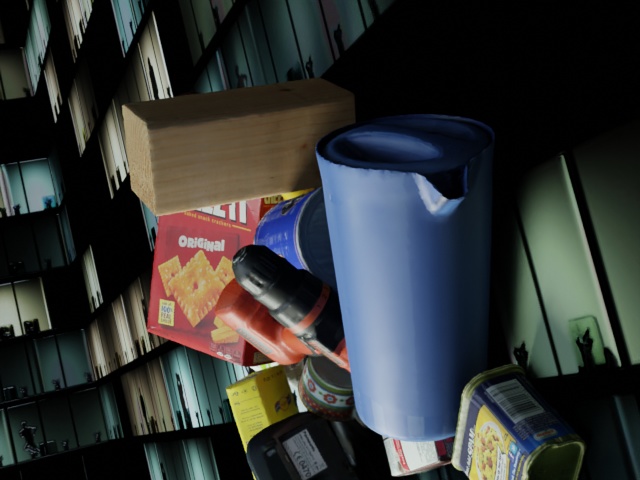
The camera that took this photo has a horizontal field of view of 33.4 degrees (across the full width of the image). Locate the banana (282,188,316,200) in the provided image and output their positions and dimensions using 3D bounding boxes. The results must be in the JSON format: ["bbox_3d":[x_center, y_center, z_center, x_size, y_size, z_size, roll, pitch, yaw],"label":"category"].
[{"bbox_3d":[-0.011,0.012,1.113,0.037,0.069,0.198,149,106,-84],"label":"banana"}]

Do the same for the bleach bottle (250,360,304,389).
[{"bbox_3d":[-0.057,0.129,1.296,0.251,0.068,0.102,26,138,59],"label":"bleach bottle"}]

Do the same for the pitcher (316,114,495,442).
[{"bbox_3d":[0.070,0.026,0.842,0.145,0.149,0.243,5,115,23],"label":"pitcher"}]

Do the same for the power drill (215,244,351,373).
[{"bbox_3d":[-0.031,0.068,0.985,0.184,0.057,0.188,40,164,-18],"label":"power drill"}]

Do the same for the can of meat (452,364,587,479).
[{"bbox_3d":[0.147,0.159,0.797,0.084,0.057,0.102,-129,34,-48],"label":"can of meat"}]

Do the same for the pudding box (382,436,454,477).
[{"bbox_3d":[0.090,0.164,0.972,0.114,0.039,0.090,135,124,-62],"label":"pudding box"}]

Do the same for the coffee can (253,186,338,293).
[{"bbox_3d":[0.004,0.002,1.018,0.140,0.102,0.103,166,93,-69],"label":"coffee can"}]

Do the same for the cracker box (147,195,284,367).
[{"bbox_3d":[-0.112,0.019,1.202,0.164,0.071,0.214,15,104,39],"label":"cracker box"}]

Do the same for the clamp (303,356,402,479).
[{"bbox_3d":[0.039,0.221,1.120,0.210,0.036,0.164,38,144,57],"label":"clamp"}]

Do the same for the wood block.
[{"bbox_3d":[-0.076,-0.094,1.030,0.091,0.205,0.090,-141,44,-59],"label":"wood block"}]

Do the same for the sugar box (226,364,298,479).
[{"bbox_3d":[-0.044,0.230,1.160,0.176,0.048,0.093,69,-163,3],"label":"sugar box"}]

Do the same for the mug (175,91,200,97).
[{"bbox_3d":[-0.158,-0.142,1.352,0.082,0.117,0.093,19,99,60],"label":"mug"}]
